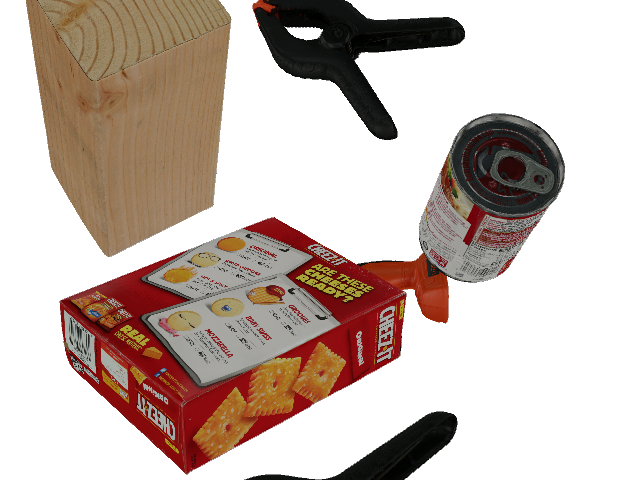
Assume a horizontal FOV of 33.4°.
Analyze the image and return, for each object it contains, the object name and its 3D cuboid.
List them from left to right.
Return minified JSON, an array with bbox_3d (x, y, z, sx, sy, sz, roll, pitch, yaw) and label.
[{"bbox_3d":[-0.123,-0.088,0.683,0.090,0.090,0.206,-27,-21,-21],"label":"wood block"},{"bbox_3d":[-0.066,0.071,0.825,0.213,0.072,0.164,-23,38,-36],"label":"cracker box"},{"bbox_3d":[0.004,0.168,0.647,0.210,0.036,0.164,-5,29,4],"label":"clamp"},{"bbox_3d":[0.027,-0.161,0.856,0.172,0.120,0.039,36,-24,22],"label":"clamp"},{"bbox_3d":[0.053,0.060,1.241,0.187,0.057,0.184,0,28,3],"label":"power drill"},{"bbox_3d":[0.103,-0.023,0.660,0.068,0.068,0.102,0,-25,-7],"label":"soup can"}]
